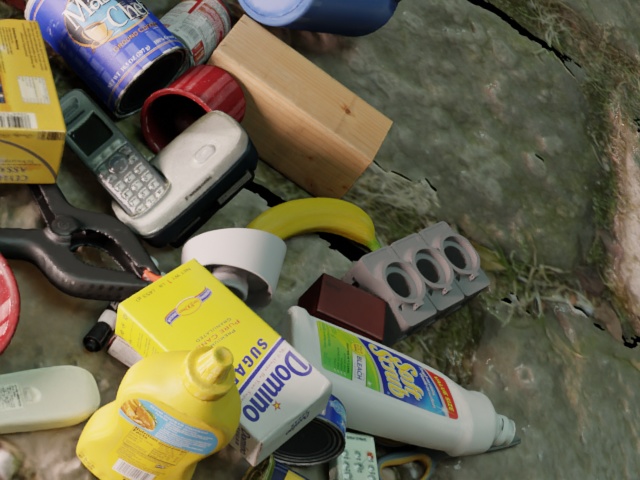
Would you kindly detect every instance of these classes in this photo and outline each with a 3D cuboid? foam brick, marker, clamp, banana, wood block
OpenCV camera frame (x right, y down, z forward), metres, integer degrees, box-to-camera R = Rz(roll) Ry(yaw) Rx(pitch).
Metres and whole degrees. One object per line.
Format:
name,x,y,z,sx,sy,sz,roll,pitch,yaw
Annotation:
foam brick,0.021,0.079,1.081,0.078,0.051,0.053,26,45,-16
marker,-0.183,0.058,0.979,0.020,0.020,0.121,35,44,-7
clamp,-0.242,0.002,0.952,0.210,0.036,0.164,33,45,8
banana,-0.010,-0.014,1.143,0.197,0.037,0.070,-1,56,-35
wood block,-0.035,-0.143,1.192,0.206,0.090,0.090,35,43,-6

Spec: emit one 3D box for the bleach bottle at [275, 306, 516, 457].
bleach bottle,0.075,0.148,1.036,0.250,0.068,0.102,19,35,-18

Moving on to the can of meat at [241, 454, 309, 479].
can of meat,-0.032,0.246,0.908,0.084,0.058,0.102,32,45,-13

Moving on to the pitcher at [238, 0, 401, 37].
pitcher,-0.012,-0.308,1.268,0.145,0.149,0.242,54,26,7

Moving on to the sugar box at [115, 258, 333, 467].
sugar box,-0.083,0.100,0.910,0.176,0.048,0.093,38,49,21

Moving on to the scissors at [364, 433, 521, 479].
scissors,0.119,0.196,1.082,0.201,0.016,0.096,-15,66,-42

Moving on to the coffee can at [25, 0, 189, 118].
coffee can,-0.220,-0.212,1.107,0.140,0.103,0.102,47,44,5

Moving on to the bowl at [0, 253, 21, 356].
bowl,-0.327,0.055,0.855,0.162,0.055,0.162,19,48,-22

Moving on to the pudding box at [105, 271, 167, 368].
pudding box,-0.126,0.094,0.977,0.113,0.039,0.090,33,46,-4

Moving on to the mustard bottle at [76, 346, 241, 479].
mustard bottle,-0.116,0.137,0.837,0.096,0.192,0.058,30,45,-12

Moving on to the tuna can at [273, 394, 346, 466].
tuna can,-0.019,0.167,0.959,0.086,0.086,0.033,23,45,-18

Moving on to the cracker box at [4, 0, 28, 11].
cracker box,-0.344,-0.345,1.082,0.213,0.164,0.072,31,47,-11

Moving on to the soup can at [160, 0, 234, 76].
soup can,-0.148,-0.227,1.194,0.068,0.069,0.102,37,44,-4

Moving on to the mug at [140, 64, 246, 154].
mug,-0.124,-0.123,1.123,0.117,0.093,0.081,63,33,-22
